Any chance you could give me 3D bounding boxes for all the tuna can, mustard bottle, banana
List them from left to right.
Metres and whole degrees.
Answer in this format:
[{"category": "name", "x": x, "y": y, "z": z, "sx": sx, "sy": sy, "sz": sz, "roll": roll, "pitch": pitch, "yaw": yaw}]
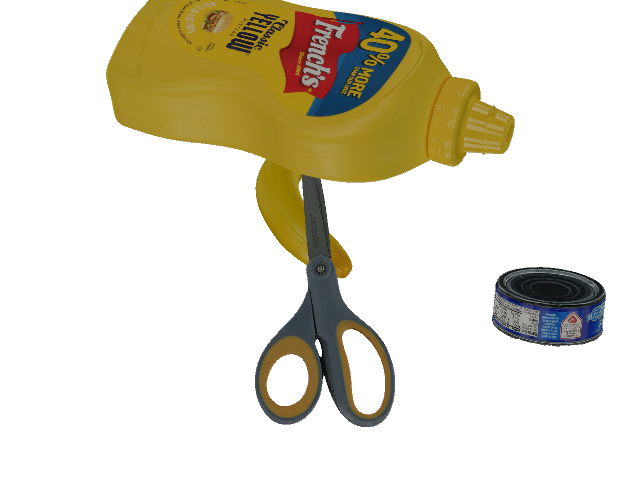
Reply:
[{"category": "banana", "x": -0.020, "y": -0.032, "z": 0.918, "sx": 0.069, "sy": 0.037, "sz": 0.198, "roll": -3, "pitch": 34, "yaw": -6}, {"category": "mustard bottle", "x": 0.000, "y": -0.074, "z": 0.519, "sx": 0.192, "sy": 0.058, "sz": 0.096, "roll": 17, "pitch": 48, "yaw": 18}, {"category": "tuna can", "x": 0.178, "y": 0.050, "z": 0.833, "sx": 0.086, "sy": 0.034, "sz": 0.086, "roll": 1, "pitch": 19, "yaw": -1}]

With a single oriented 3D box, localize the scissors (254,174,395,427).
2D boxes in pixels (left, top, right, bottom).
[{"category": "scissors", "x": -0.015, "y": 0.034, "z": 0.695, "sx": 0.096, "sy": 0.202, "sz": 0.016, "roll": -21, "pitch": -26, "yaw": -5}]
